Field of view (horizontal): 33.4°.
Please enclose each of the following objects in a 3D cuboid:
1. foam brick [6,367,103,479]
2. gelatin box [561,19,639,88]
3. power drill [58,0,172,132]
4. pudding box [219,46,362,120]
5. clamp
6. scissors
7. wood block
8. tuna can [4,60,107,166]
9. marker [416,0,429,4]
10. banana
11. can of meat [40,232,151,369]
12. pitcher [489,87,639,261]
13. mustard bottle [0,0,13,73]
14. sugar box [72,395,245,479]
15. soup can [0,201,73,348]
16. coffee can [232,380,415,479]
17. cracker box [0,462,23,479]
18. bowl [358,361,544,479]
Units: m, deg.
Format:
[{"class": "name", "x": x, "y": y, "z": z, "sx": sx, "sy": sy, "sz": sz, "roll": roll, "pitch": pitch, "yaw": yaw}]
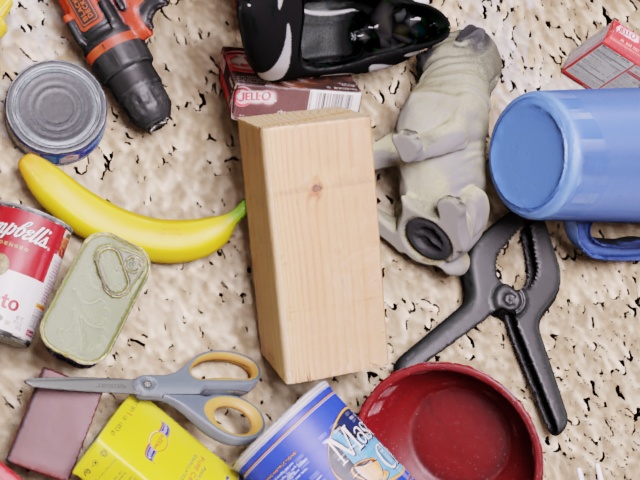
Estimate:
[{"class": "foam brick", "x": -0.211, "y": 0.147, "z": 0.849, "sx": 0.051, "sy": 0.053, "sz": 0.078, "roll": 21, "pitch": 75, "yaw": -10}, {"class": "gelatin box", "x": 0.285, "y": -0.167, "z": 1.020, "sx": 0.073, "sy": 0.089, "sz": 0.030, "roll": 31, "pitch": 73, "yaw": -7}, {"class": "power drill", "x": -0.126, "y": -0.209, "z": 0.901, "sx": 0.188, "sy": 0.057, "sz": 0.184, "roll": -31, "pitch": 88, "yaw": 12}, {"class": "pudding box", "x": -0.028, "y": -0.135, "z": 0.934, "sx": 0.113, "sy": 0.090, "sz": 0.039, "roll": 4, "pitch": 120, "yaw": -16}, {"class": "clamp", "x": 0.157, "y": 0.060, "z": 0.969, "sx": 0.164, "sy": 0.036, "sz": 0.210, "roll": 13, "pitch": 73, "yaw": -10}, {"class": "scissors", "x": -0.124, "y": 0.132, "z": 0.845, "sx": 0.201, "sy": 0.016, "sz": 0.096, "roll": -7, "pitch": 55, "yaw": -40}, {"class": "wood block", "x": -0.005, "y": 0.001, "z": 0.875, "sx": 0.090, "sy": 0.090, "sz": 0.206, "roll": -8, "pitch": 104, "yaw": -15}, {"class": "tuna can", "x": -0.224, "y": -0.109, "z": 0.907, "sx": 0.086, "sy": 0.034, "sz": 0.086, "roll": 3, "pitch": 78, "yaw": -14}, {"class": "marker", "x": 0.050, "y": -0.203, "z": 1.004, "sx": 0.121, "sy": 0.020, "sz": 0.020, "roll": -32, "pitch": 88, "yaw": -18}, {"class": "banana", "x": -0.159, "y": -0.020, "z": 0.901, "sx": 0.197, "sy": 0.037, "sz": 0.069, "roll": 12, "pitch": 86, "yaw": -11}, {"class": "can of meat", "x": -0.182, "y": 0.052, "z": 0.858, "sx": 0.057, "sy": 0.084, "sz": 0.102, "roll": 27, "pitch": 73, "yaw": -8}, {"class": "pitcher", "x": 0.269, "y": -0.065, "z": 0.947, "sx": 0.242, "sy": 0.145, "sz": 0.149, "roll": -3, "pitch": 77, "yaw": -33}, {"class": "mustard bottle", "x": -0.321, "y": -0.133, "z": 0.874, "sx": 0.096, "sy": 0.058, "sz": 0.191, "roll": 39, "pitch": 72, "yaw": -6}, {"class": "sugar box", "x": -0.103, "y": 0.203, "z": 0.842, "sx": 0.176, "sy": 0.093, "sz": 0.048, "roll": 38, "pitch": 110, "yaw": -4}, {"class": "soup can", "x": -0.248, "y": 0.028, "z": 0.855, "sx": 0.068, "sy": 0.069, "sz": 0.102, "roll": 20, "pitch": 75, "yaw": -10}, {"class": "coffee can", "x": 0.014, "y": 0.198, "z": 0.856, "sx": 0.102, "sy": 0.103, "sz": 0.140, "roll": -41, "pitch": 80, "yaw": -18}, {"class": "cracker box", "x": -0.259, "y": 0.294, "z": 0.797, "sx": 0.164, "sy": 0.072, "sz": 0.213, "roll": 41, "pitch": 71, "yaw": -5}, {"class": "bowl", "x": 0.111, "y": 0.175, "z": 0.901, "sx": 0.162, "sy": 0.055, "sz": 0.162, "roll": 3, "pitch": 99, "yaw": 21}]
